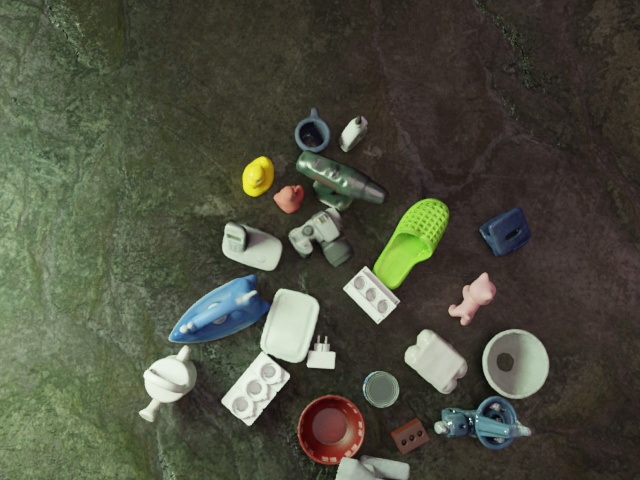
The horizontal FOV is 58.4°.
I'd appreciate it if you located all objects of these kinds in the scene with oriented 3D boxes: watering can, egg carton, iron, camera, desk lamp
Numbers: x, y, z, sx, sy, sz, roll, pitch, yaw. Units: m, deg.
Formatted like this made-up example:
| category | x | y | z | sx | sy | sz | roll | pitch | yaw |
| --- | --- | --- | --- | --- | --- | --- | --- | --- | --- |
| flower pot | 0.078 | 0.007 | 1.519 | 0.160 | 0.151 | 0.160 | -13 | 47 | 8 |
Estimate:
| category | x | y | z | sx | sy | sz | roll | pitch | yaw |
| --- | --- | --- | --- | --- | --- | --- | --- | --- | --- |
| watering can | -0.345 | 0.325 | 1.299 | 0.101 | 0.194 | 0.173 | 6 | 81 | -3 |
| egg carton | 0.288 | 0.300 | 1.416 | 0.150 | 0.069 | 0.107 | 40 | 81 | 2 |
| iron | -0.249 | 0.178 | 1.354 | 0.258 | 0.141 | 0.118 | -28 | 85 | -8 |
| camera | 0.013 | 0.005 | 1.420 | 0.143 | 0.100 | 0.137 | -33 | 86 | -8 |
| desk lamp | 0.120 | 0.557 | 1.294 | 0.203 | 0.213 | 0.118 | 10 | 81 | -3 |

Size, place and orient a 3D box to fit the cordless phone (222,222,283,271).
| category | x | y | z | sx | sy | sz | roll | pitch | yaw |
| --- | --- | --- | --- | --- | --- | --- | --- | --- | --- |
| cordless phone | -0.161 | 0.008 | 1.363 | 0.147 | 0.185 | 0.094 | 17 | 81 | -2 |

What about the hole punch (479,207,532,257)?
| category | x | y | z | sx | sy | sz | roll | pitch | yaw |
| --- | --- | --- | --- | --- | --- | --- | --- | --- | --- |
| hole punch | 0.483 | -0.020 | 1.465 | 0.109 | 0.091 | 0.101 | -32 | 85 | -8 |

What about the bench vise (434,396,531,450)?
| category | x | y | z | sx | sy | sz | roll | pitch | yaw |
| --- | --- | --- | --- | --- | --- | --- | --- | --- | --- |
| bench vise | 0.383 | 0.443 | 1.327 | 0.207 | 0.219 | 0.121 | -22 | 84 | -7 |

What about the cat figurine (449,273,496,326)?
| category | x | y | z | sx | sy | sz | roll | pitch | yaw |
| --- | --- | --- | --- | --- | --- | --- | --- | --- | --- |
| cat figurine | 0.388 | 0.148 | 1.421 | 0.067 | 0.117 | 0.128 | 34 | 81 | 1 |

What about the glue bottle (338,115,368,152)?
| category | x | y | z | sx | sy | sz | roll | pitch | yaw |
| --- | --- | --- | --- | --- | --- | --- | --- | --- | --- |
| glue bottle | 0.088 | -0.277 | 1.429 | 0.078 | 0.173 | 0.037 | -43 | 87 | -9 |

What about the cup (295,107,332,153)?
| category | x | y | z | sx | sy | sz | roll | pitch | yaw |
| --- | --- | --- | --- | --- | --- | --- | --- | --- | --- |
| cup | -0.019 | -0.269 | 1.459 | 0.091 | 0.095 | 0.118 | 2 | 82 | -4 |

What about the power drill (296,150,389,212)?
| category | x | y | z | sx | sy | sz | roll | pitch | yaw |
| --- | --- | --- | --- | --- | --- | --- | --- | --- | --- |
| power drill | 0.050 | -0.134 | 1.388 | 0.229 | 0.208 | 0.076 | 27 | 81 | 0 |

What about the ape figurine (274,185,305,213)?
| category | x | y | z | sx | sy | sz | roll | pitch | yaw |
| --- | --- | --- | --- | --- | --- | --- | --- | --- | --- |
| ape figurine | -0.077 | -0.109 | 1.433 | 0.078 | 0.092 | 0.076 | 0 | 82 | -4 |

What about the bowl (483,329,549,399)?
| category | x | y | z | sx | sy | sz | roll | pitch | yaw |
| --- | --- | --- | --- | --- | --- | --- | --- | --- | --- |
| bowl | 0.476 | 0.306 | 1.427 | 0.167 | 0.074 | 0.167 | 1 | 82 | -4 |

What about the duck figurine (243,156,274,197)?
| category | x | y | z | sx | sy | sz | roll | pitch | yaw |
| --- | --- | --- | --- | --- | --- | --- | --- | --- | --- |
| duck figurine | -0.155 | -0.166 | 1.438 | 0.077 | 0.086 | 0.105 | 25 | 81 | 0 |
